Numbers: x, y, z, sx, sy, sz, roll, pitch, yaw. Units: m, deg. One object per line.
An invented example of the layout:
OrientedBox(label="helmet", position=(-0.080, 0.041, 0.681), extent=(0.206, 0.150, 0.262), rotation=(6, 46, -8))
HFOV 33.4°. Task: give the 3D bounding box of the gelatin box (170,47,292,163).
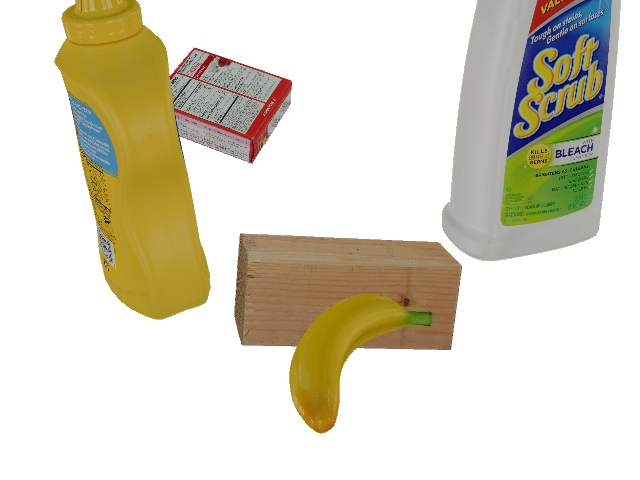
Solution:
OrientedBox(label="gelatin box", position=(-0.076, -0.105, 0.821), extent=(0.089, 0.073, 0.030), rotation=(20, -39, 11))

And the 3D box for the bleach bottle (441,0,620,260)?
OrientedBox(label="bleach bottle", position=(0.128, -0.115, 0.639), extent=(0.102, 0.251, 0.068), rotation=(-11, 30, -15))

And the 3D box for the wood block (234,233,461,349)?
OrientedBox(label="wood block", position=(0.023, 0.051, 1.051), extent=(0.206, 0.091, 0.090), rotation=(3, 15, -10))

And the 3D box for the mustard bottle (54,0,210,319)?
OrientedBox(label="mustard bottle", position=(-0.108, -0.057, 0.594), extent=(0.058, 0.191, 0.096), rotation=(-19, 33, -19))

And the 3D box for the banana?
OrientedBox(label="banana", position=(0.018, 0.080, 0.797), extent=(0.070, 0.037, 0.197), rotation=(9, 25, 26))
